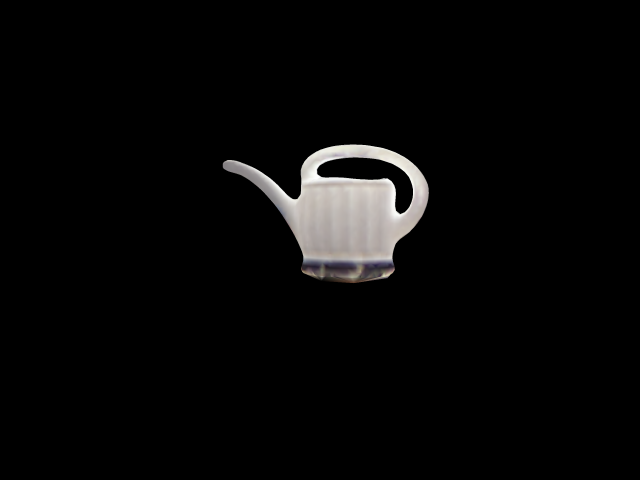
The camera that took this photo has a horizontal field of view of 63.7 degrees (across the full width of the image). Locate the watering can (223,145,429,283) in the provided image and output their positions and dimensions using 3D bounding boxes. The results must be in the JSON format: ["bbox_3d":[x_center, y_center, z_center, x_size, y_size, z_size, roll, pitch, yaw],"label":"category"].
[{"bbox_3d":[0.003,-0.043,0.850,0.347,0.224,0.104,1,1,15],"label":"watering can"}]
